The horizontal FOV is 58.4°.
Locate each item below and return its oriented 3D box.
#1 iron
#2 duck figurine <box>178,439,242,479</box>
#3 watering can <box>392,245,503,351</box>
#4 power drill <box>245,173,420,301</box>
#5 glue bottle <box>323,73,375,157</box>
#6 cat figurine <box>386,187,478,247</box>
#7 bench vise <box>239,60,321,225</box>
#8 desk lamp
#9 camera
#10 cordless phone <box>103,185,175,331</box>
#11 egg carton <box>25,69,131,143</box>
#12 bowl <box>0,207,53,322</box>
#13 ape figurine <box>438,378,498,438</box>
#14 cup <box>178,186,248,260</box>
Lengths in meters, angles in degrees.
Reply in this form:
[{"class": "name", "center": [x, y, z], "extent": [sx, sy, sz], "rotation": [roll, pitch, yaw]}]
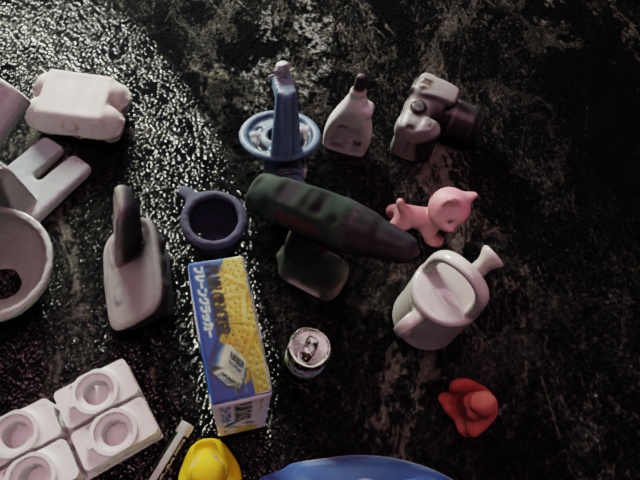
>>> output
[{"class": "iron", "center": [0.061, 0.304, 0.669], "extent": [0.258, 0.141, 0.118], "rotation": [-6, 65, -11]}, {"class": "duck figurine", "center": [-0.132, 0.286, 0.681], "extent": [0.077, 0.086, 0.104], "rotation": [-6, 65, -11]}, {"class": "watering can", "center": [0.172, 0.069, 0.772], "extent": [0.101, 0.194, 0.173], "rotation": [30, 64, 7]}, {"class": "power drill", "center": [0.007, 0.003, 0.772], "extent": [0.229, 0.208, 0.076], "rotation": [27, 63, 6]}, {"class": "glue bottle", "center": [0.052, -0.198, 0.898], "extent": [0.078, 0.173, 0.037], "rotation": [15, 63, 0]}, {"class": "cat figurine", "center": [0.170, -0.044, 0.870], "extent": [0.128, 0.118, 0.067], "rotation": [5, 63, -5]}, {"class": "bench vise", "center": [-0.039, -0.135, 0.827], "extent": [0.122, 0.220, 0.207], "rotation": [-25, 70, -19]}, {"class": "desk lamp", "center": [-0.435, -0.106, 0.759], "extent": [0.118, 0.213, 0.203], "rotation": [32, 64, 8]}, {"class": "camera", "center": [0.204, -0.204, 0.964], "extent": [0.136, 0.101, 0.143], "rotation": [22, 63, 3]}, {"class": "cordless phone", "center": [-0.245, 0.025, 0.738], "extent": [0.094, 0.185, 0.147], "rotation": [-12, 66, -13]}, {"class": "egg carton", "center": [-0.377, -0.208, 0.899], "extent": [0.150, 0.069, 0.107], "rotation": [6, 63, -5]}, {"class": "bowl", "center": [-0.435, 0.044, 0.763], "extent": [0.167, 0.075, 0.167], "rotation": [3, 63, -6]}, {"class": "ape figurine", "center": [0.205, 0.220, 0.759], "extent": [0.076, 0.092, 0.078], "rotation": [10, 63, -3]}, {"class": "cup", "center": [-0.160, -0.019, 0.823], "extent": [0.117, 0.095, 0.092], "rotation": [42, 66, 13]}]
